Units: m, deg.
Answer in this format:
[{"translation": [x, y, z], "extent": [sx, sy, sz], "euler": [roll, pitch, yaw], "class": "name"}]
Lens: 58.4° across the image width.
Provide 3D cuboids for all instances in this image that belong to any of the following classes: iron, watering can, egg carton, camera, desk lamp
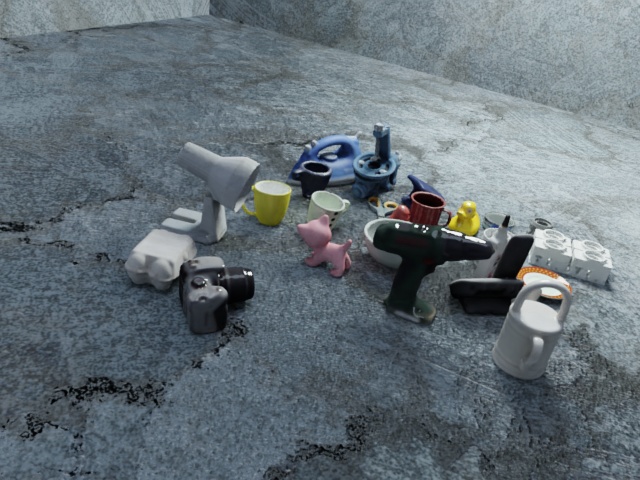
[{"translation": [0.019, -0.241, 1.664], "extent": [0.259, 0.141, 0.118], "euler": [-13, 37, -34], "class": "iron"}, {"translation": [0.392, 0.149, 1.059], "extent": [0.101, 0.194, 0.172], "euler": [3, 31, -12], "class": "watering can"}, {"translation": [-0.317, 0.037, 1.156], "extent": [0.107, 0.069, 0.150], "euler": [13, 30, 5], "class": "egg carton"}, {"translation": [-0.190, 0.089, 1.075], "extent": [0.137, 0.101, 0.142], "euler": [-4, 33, -23], "class": "camera"}, {"translation": [-0.243, -0.102, 1.272], "extent": [0.203, 0.213, 0.118], "euler": [14, 30, 7], "class": "desk lamp"}]

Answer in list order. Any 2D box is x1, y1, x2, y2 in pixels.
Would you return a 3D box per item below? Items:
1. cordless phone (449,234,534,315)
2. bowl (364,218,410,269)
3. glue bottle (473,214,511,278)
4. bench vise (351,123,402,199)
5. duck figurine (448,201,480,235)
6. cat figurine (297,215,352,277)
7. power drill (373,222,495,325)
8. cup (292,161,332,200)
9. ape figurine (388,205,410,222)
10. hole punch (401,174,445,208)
[{"translation": [0.366, 0.062, 1.210], "extent": [0.148, 0.185, 0.094], "euler": [0, 32, -18], "class": "cordless phone"}, {"translation": [0.177, 0.020, 1.333], "extent": [0.167, 0.075, 0.167], "euler": [8, 30, -4], "class": "bowl"}, {"translation": [0.402, 0.018, 1.308], "extent": [0.037, 0.173, 0.078], "euler": [32, 37, 34], "class": "glue bottle"}, {"translation": [0.166, -0.241, 1.631], "extent": [0.121, 0.220, 0.208], "euler": [17, 31, 12], "class": "bench vise"}, {"translation": [0.394, -0.064, 1.533], "extent": [0.105, 0.086, 0.077], "euler": [-19, 41, -40], "class": "duck figurine"}, {"translation": [0.012, 0.005, 1.265], "extent": [0.127, 0.118, 0.067], "euler": [20, 31, 16], "class": "cat figurine"}, {"translation": [0.208, 0.060, 1.140], "extent": [0.229, 0.208, 0.076], "euler": [19, 31, 16], "class": "power drill"}, {"translation": [-0.028, -0.154, 1.546], "extent": [0.118, 0.095, 0.091], "euler": [-12, 36, -33], "class": "cup"}, {"translation": [0.197, -0.043, 1.430], "extent": [0.078, 0.092, 0.076], "euler": [-19, 41, -40], "class": "ape figurine"}, {"translation": [0.295, -0.132, 1.613], "extent": [0.101, 0.091, 0.108], "euler": [-3, 32, -21], "class": "hole punch"}]
